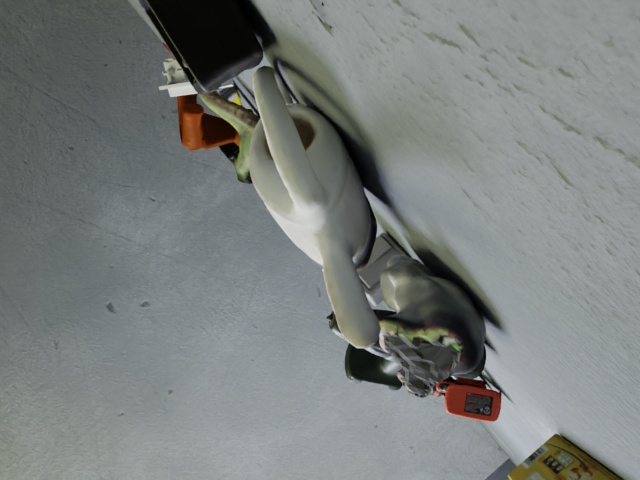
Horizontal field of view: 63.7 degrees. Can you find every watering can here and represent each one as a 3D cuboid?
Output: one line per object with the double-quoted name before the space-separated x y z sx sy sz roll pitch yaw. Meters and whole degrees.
"watering can" 0.002 -0.027 0.532 0.220 0.104 0.355 57 -168 -57

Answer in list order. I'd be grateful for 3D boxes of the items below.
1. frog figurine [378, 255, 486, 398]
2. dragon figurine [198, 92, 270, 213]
"frog figurine" 0.130 0.078 0.603 0.136 0.121 0.163 42 -144 -14
"dragon figurine" -0.090 -0.177 0.914 0.408 0.123 0.241 48 161 -9
